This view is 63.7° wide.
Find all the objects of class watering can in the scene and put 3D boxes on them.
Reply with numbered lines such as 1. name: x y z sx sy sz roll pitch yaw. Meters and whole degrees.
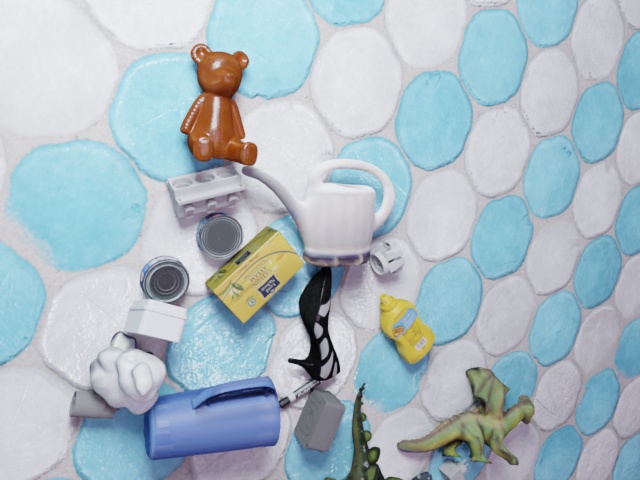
1. watering can: 0.003 -0.052 1.032 0.348 0.104 0.222 -2 101 -28

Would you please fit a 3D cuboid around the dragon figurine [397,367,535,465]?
1. dragon figurine: 0.406 0.460 1.365 0.409 0.121 0.246 14 75 -16

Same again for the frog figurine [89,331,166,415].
1. frog figurine: -0.324 0.241 0.880 0.123 0.160 0.135 -25 112 -19
